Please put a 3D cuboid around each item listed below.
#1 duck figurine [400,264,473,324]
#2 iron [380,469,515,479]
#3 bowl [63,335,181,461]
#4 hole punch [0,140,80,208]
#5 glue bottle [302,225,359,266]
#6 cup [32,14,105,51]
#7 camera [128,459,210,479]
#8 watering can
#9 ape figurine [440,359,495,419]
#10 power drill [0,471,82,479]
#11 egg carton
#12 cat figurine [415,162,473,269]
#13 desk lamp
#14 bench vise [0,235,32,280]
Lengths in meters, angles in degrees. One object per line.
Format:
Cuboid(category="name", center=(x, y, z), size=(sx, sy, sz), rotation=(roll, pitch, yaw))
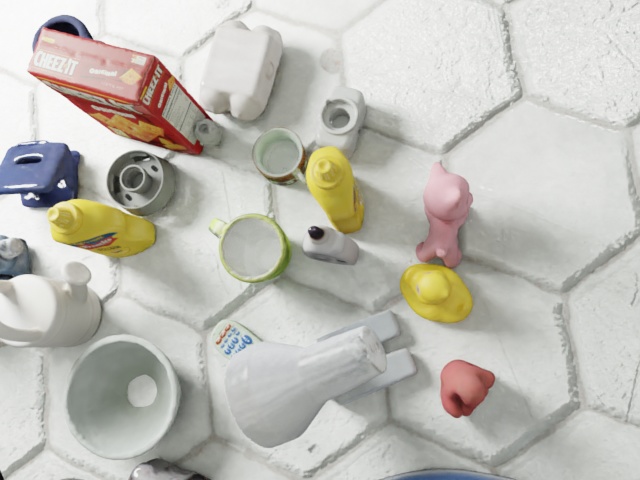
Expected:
Cuboid(category="duck figurine", center=(0.155, 0.069, 0.762), size=(0.104, 0.086, 0.077), rotation=(32, 87, 12))
Cuboid(category="iron", center=(0.165, 0.349, 0.686), size=(0.258, 0.141, 0.119), rotation=(6, 82, 10))
Cuboid(category="bowl", center=(-0.266, 0.217, 0.807), size=(0.167, 0.075, 0.167), rotation=(-1, 81, 8))
Cuboid(category="hole punch", center=(-0.437, -0.106, 0.877), size=(0.108, 0.091, 0.101), rotation=(-3, 80, 8))
Cuboid(category="glue bottle", center=(0.007, 0.003, 0.750), size=(0.078, 0.173, 0.037), rotation=(10, 82, 10))
Cuboid(category="cup", center=(-0.369, -0.288, 0.895), size=(0.117, 0.095, 0.092), rotation=(5, 82, 10))
Cuboid(category="camera", center=(-0.202, 0.383, 0.757), size=(0.143, 0.101, 0.137), rotation=(20, 84, 11))
Cuboid(category="watering can", center=(-0.390, 0.092, 0.785), size=(0.100, 0.194, 0.173), rotation=(33, 87, 13))
Cuboid(category="ape figurine", center=(0.189, 0.190, 0.734), size=(0.078, 0.092, 0.076), rotation=(-24, 78, 4))
Cuboid(category="power drill", center=(-0.375, 0.377, 0.728), size=(0.075, 0.208, 0.230), rotation=(-5, 80, 8))
Cuboid(category="egg carton", center=(-0.118, -0.256, 0.865), size=(0.107, 0.069, 0.150), rotation=(13, 83, 10))
Cuboid(category="cat figurine", center=(0.166, -0.033, 0.761), size=(0.067, 0.118, 0.128), rotation=(7, 82, 10))
Cuboid(category="desk lamp", center=(0.008, 0.158, 0.704), size=(0.203, 0.214, 0.118), rotation=(-24, 78, 4))
Cuboid(category="bench vise", center=(-0.538, 0.023, 0.805), size=(0.207, 0.220, 0.121), rotation=(-34, 77, 2))
